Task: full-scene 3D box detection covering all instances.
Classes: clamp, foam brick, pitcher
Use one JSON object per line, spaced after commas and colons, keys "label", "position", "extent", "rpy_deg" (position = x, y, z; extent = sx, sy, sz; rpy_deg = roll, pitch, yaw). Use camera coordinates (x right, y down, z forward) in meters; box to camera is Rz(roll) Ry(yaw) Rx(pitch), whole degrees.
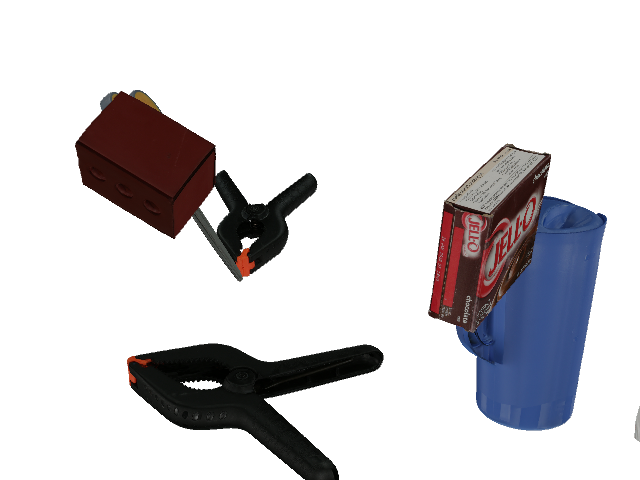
{"label": "clamp", "position": [-0.056, 0.120, 0.880], "extent": [0.210, 0.036, 0.164], "rpy_deg": [12, 32, 19]}
{"label": "foam brick", "position": [-0.114, -0.050, 0.701], "extent": [0.078, 0.051, 0.053], "rpy_deg": [30, -26, 10]}
{"label": "clamp", "position": [-0.062, -0.026, 1.201], "extent": [0.120, 0.039, 0.171], "rpy_deg": [-8, 42, 4]}
{"label": "pitcher", "position": [0.222, 0.080, 1.159], "extent": [0.149, 0.243, 0.145], "rpy_deg": [5, 19, 11]}

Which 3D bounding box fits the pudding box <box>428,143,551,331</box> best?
{"label": "pudding box", "position": [0.116, -0.005, 0.725], "extent": [0.039, 0.090, 0.113], "rpy_deg": [19, 34, 22]}

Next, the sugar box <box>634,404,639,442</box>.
{"label": "sugar box", "position": [0.316, 0.145, 0.766], "extent": [0.048, 0.093, 0.176], "rpy_deg": [-21, 37, -40]}

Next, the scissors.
{"label": "scissors", "position": [-0.127, -0.059, 0.971], "extent": [0.016, 0.201, 0.096], "rpy_deg": [-30, 25, 20]}
